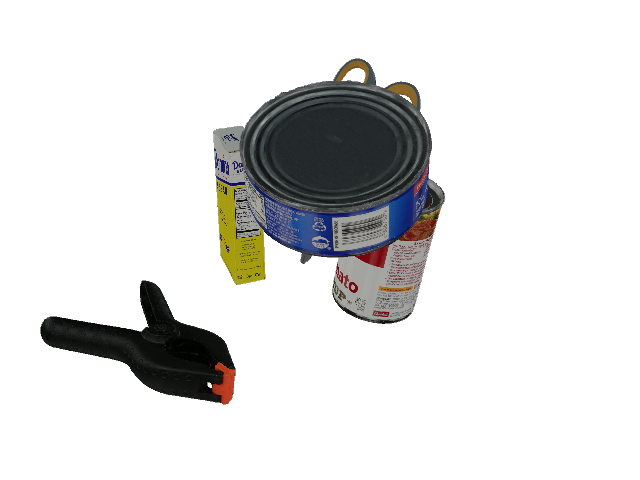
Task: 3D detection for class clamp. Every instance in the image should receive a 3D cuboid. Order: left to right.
[{"bbox_3d":[-0.129,0.081,0.876,0.172,0.039,0.120,22,35,25],"label":"clamp"}]

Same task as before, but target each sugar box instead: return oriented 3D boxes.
[{"bbox_3d":[-0.101,-0.044,1.322,0.048,0.176,0.093,-11,25,-15],"label":"sugar box"}]

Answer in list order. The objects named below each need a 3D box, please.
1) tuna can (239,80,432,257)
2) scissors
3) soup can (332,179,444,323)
[{"bbox_3d":[0.007,-0.033,0.486,0.086,0.086,0.034,0,-43,3],"label":"tuna can"},{"bbox_3d":[0.040,-0.073,0.995,0.096,0.202,0.016,5,-12,8],"label":"scissors"},{"bbox_3d":[0.050,0.003,0.812,0.068,0.102,0.068,9,31,-5],"label":"soup can"}]
